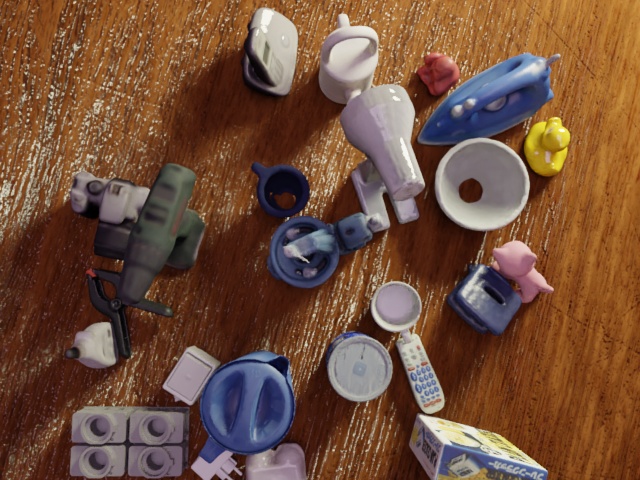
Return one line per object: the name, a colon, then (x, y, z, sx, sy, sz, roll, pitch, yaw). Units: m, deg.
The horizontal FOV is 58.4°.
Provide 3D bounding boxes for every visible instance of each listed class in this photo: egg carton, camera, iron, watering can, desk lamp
egg carton: (-0.073, 0.427, 0.980, 0.107, 0.069, 0.150, -7, 85, -2)
camera: (-0.367, -0.039, 1.000, 0.143, 0.101, 0.137, 12, 85, 0)
iron: (0.298, -0.249, 1.015, 0.258, 0.141, 0.118, -28, 86, -4)
watering can: (0.053, -0.307, 0.988, 0.101, 0.194, 0.173, -31, 86, -4)
desk lamp: (0.114, -0.131, 0.964, 0.118, 0.213, 0.203, -19, 85, -3)

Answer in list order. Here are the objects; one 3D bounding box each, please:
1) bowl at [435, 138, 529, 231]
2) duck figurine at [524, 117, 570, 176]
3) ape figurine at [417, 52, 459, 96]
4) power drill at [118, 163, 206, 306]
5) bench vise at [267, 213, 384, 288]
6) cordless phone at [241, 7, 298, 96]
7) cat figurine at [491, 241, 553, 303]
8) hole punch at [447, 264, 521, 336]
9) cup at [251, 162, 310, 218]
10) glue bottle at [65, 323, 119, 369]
bowl: (0.283, -0.095, 1.034, 0.167, 0.074, 0.167, 0, 85, -1)
duck figurine: (0.421, -0.172, 1.039, 0.077, 0.086, 0.104, -2, 85, -1)
ape figurine: (0.221, -0.308, 1.043, 0.076, 0.092, 0.078, 7, 85, 0)
power drill: (-0.254, -0.004, 0.945, 0.075, 0.208, 0.230, 15, 85, 0)
bench vise: (0.001, -0.006, 0.946, 0.207, 0.219, 0.121, -41, 87, -4)
cordless phone: (-0.091, -0.343, 0.992, 0.094, 0.185, 0.148, 5, 85, -1)
cat figurine: (0.354, 0.050, 1.001, 0.067, 0.117, 0.128, -44, 87, -4)
hole punch: (0.292, 0.102, 1.008, 0.108, 0.091, 0.101, 42, 85, 3)
cup: (-0.074, -0.088, 1.015, 0.118, 0.095, 0.092, 41, 85, 3)
glue bottle: (-0.379, 0.178, 0.943, 0.037, 0.173, 0.078, -7, 85, -2)
